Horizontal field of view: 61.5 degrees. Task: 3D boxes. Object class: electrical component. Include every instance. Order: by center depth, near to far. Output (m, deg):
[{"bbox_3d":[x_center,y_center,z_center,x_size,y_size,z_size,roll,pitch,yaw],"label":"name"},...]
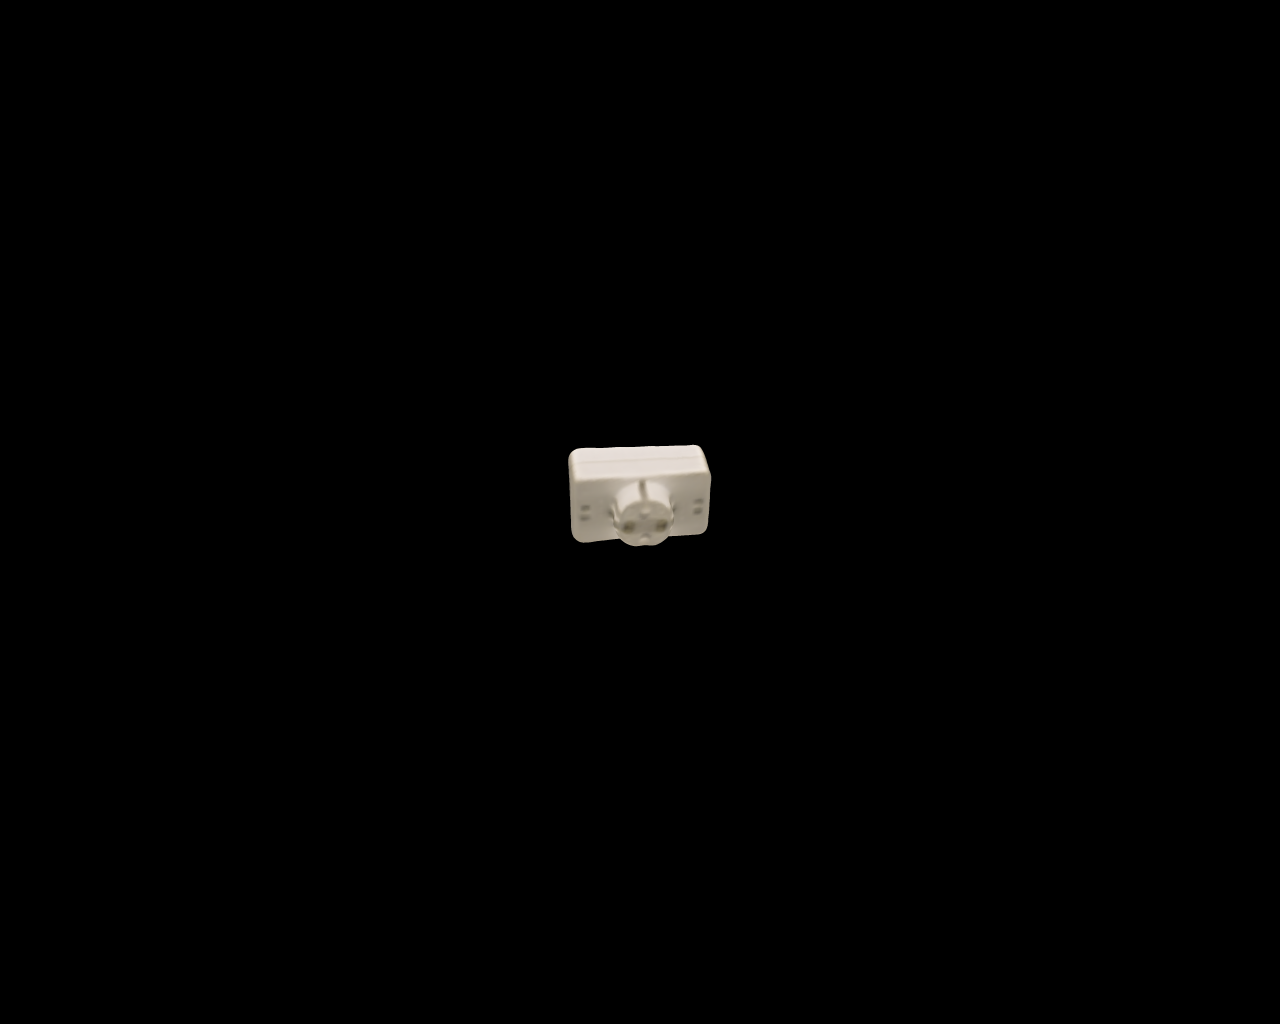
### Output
[{"bbox_3d":[0.001,-0.003,0.650,0.083,0.047,0.076,-3,32,-5],"label":"electrical component"}]
